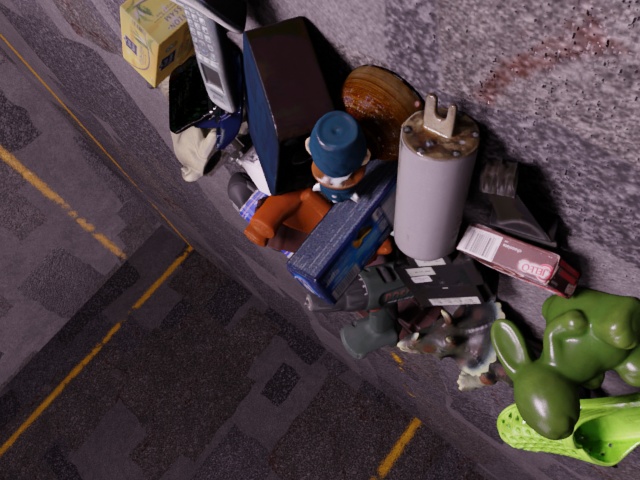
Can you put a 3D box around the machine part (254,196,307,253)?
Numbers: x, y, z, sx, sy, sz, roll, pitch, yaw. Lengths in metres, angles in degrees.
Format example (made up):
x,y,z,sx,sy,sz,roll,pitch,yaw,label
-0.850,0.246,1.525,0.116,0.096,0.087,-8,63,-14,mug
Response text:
x,y,z,sx,sy,sz,roll,pitch,yaw,label
-0.037,-0.025,0.954,0.179,0.056,0.179,13,-160,-5,machine part

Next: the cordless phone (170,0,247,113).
x,y,z,sx,sy,sz,roll,pitch,yaw,label
-0.148,-0.248,0.634,0.147,0.089,0.184,34,150,24,cordless phone

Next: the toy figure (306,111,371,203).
x,y,z,sx,sy,sz,roll,pitch,yaw,label
0.022,-0.083,0.580,0.064,0.058,0.154,43,171,13,toy figure

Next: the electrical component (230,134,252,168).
x,y,z,sx,sy,sz,roll,pitch,yaw,label
-0.144,-0.172,1.004,0.078,0.045,0.102,45,165,-23,electrical component

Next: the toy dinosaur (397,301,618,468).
x,y,z,sx,sy,sz,roll,pitch,yaw,label
0.328,0.214,0.838,0.405,0.131,0.192,29,158,9,toy dinosaur

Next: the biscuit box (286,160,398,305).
x,y,z,sx,sy,sz,roll,pitch,yaw,label
0.047,-0.019,0.666,0.063,0.202,0.059,27,163,44,biscuit box

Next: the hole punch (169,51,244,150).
x,y,z,sx,sy,sz,roll,pitch,yaw,label
-0.146,-0.202,0.766,0.116,0.142,0.092,-19,154,36,hole punch

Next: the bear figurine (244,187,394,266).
x,y,z,sx,sy,sz,roll,pitch,yaw,label
0.001,-0.006,0.812,0.196,0.132,0.120,41,163,-7,bear figurine

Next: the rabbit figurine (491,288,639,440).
x,y,z,sx,sy,sz,roll,pitch,yaw,label
0.276,0.138,0.621,0.159,0.170,0.121,24,158,45,rabbit figurine

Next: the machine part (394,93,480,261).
x,y,z,sx,sy,sz,roll,pitch,yaw,label
0.121,-0.053,0.579,0.079,0.079,0.243,33,152,26,machine part

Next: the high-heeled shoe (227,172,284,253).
x,y,z,sx,sy,sz,roll,pitch,yaw,label
-0.106,-0.060,1.229,0.248,0.086,0.145,30,-149,-39,high-heeled shoe

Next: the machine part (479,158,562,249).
x,y,z,sx,sy,sz,roll,pitch,yaw,label
0.202,-0.033,0.553,0.084,0.039,0.138,34,176,41,machine part

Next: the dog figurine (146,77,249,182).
x,y,z,sx,sy,sz,roll,pitch,yaw,label
-0.230,-0.207,0.890,0.191,0.172,0.121,32,154,4,dog figurine

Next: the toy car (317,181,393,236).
x,y,z,sx,sy,sz,roll,pitch,yaw,label
0.056,-0.076,0.767,0.202,0.056,0.073,36,165,14,toy car

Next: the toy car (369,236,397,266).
x,y,z,sx,sy,sz,roll,pitch,yaw,label
0.101,0.019,0.928,0.089,0.053,0.201,28,153,27,toy car

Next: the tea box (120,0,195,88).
x,y,z,sx,sy,sz,roll,pitch,yaw,label
-0.218,-0.290,0.748,0.068,0.098,0.170,45,166,-12,tea box

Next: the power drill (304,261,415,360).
x,y,z,sx,sy,sz,roll,pitch,yaw,label
0.079,0.114,0.895,0.207,0.232,0.086,90,156,-46,power drill

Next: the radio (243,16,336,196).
x,y,z,sx,sy,sz,roll,pitch,yaw,label
-0.043,-0.148,0.666,0.229,0.073,0.131,112,140,-75,radio

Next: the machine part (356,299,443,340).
x,y,z,sx,sy,sz,roll,pitch,yaw,label
0.140,0.129,1.098,0.201,0.087,0.201,36,166,14,machine part

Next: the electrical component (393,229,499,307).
x,y,z,sx,sy,sz,roll,pitch,yaw,label
0.169,0.034,0.727,0.115,0.058,0.134,-8,138,31,electrical component
